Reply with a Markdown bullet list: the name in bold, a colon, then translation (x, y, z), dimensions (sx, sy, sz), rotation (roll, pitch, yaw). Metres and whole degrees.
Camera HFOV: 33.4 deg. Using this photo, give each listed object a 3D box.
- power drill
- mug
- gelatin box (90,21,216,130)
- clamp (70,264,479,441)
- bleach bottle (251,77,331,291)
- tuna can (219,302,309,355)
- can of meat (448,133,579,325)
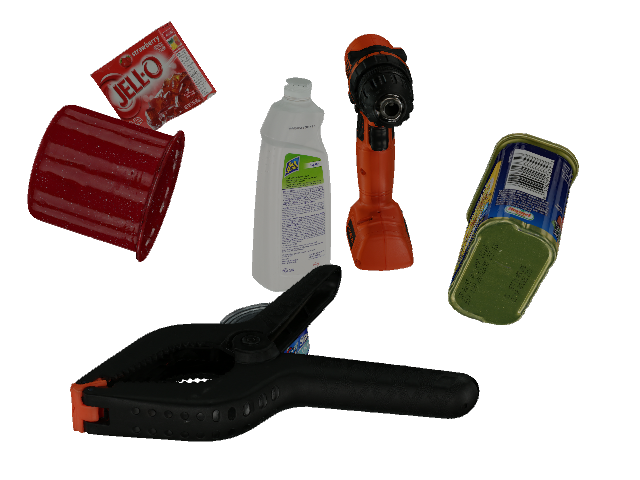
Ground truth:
- **power drill**: translation (0.052, -0.073, 0.918), dimensions (0.057, 0.188, 0.184), rotation (-1, 23, -1)
- **mug**: translation (-0.143, -0.046, 0.729), dimensions (0.081, 0.093, 0.117), rotation (18, 20, -1)
- **gelatin box**: translation (-0.148, -0.138, 0.937), dimensions (0.089, 0.073, 0.030), rotation (-25, 15, 31)
- **clamp**: translation (-0.039, 0.066, 0.605), dimensions (0.209, 0.036, 0.165), rotation (-8, 26, -20)
- **bleach bottle**: translation (-0.027, -0.068, 1.260), dimensions (0.102, 0.251, 0.068), rotation (-13, 30, -34)
- **tuna can**: translation (-0.053, 0.094, 1.015), dimensions (0.086, 0.034, 0.086), rotation (-6, 24, 2)
- **can of meat**: translation (0.126, -0.005, 0.705), dimensions (0.057, 0.083, 0.102), rotation (20, -42, 3)
